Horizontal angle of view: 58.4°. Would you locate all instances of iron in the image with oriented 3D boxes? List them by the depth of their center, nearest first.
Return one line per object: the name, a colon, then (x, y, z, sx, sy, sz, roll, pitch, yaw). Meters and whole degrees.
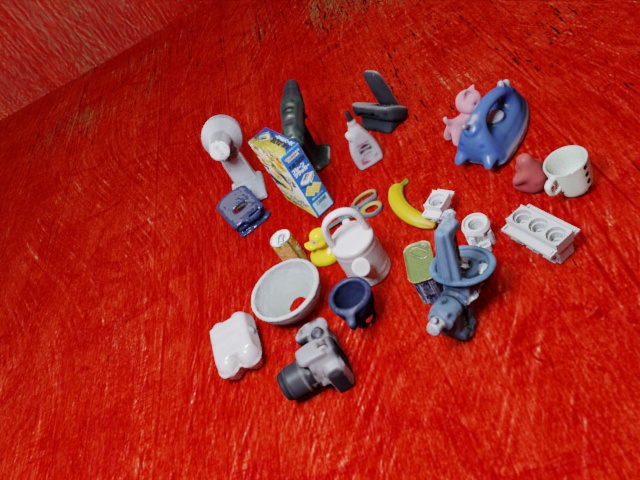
iron: (0.401, -0.286, 1.318, 0.118, 0.142, 0.259, 17, 61, 41)

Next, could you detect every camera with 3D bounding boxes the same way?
camera: (-0.022, 0.238, 1.118, 0.137, 0.101, 0.143, -31, 41, 3)

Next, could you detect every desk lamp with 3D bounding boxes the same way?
desk lamp: (-0.248, -0.229, 1.622, 0.118, 0.214, 0.203, -28, 41, 7)

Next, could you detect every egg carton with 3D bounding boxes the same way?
egg carton: (-0.181, 0.229, 1.251, 0.107, 0.070, 0.150, -31, 41, 3)

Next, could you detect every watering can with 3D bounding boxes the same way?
watering can: (0.075, 0.010, 1.202, 0.101, 0.195, 0.172, -41, 42, -8)

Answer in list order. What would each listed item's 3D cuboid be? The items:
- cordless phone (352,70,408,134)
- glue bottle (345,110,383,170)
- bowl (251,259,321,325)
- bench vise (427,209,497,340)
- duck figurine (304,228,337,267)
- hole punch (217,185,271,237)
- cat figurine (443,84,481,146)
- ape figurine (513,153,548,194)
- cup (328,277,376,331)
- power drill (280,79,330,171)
cordless phone: (0.144, -0.389, 1.547, 0.147, 0.186, 0.094, 14, 60, 41)
glue bottle: (0.099, -0.261, 1.462, 0.078, 0.174, 0.037, -34, 41, 0)
bowl: (-0.064, 0.128, 1.270, 0.167, 0.075, 0.167, -18, 44, 18)
bench vise: (0.247, 0.065, 1.021, 0.121, 0.220, 0.207, -7, 48, 27)
duck figurine: (0.012, 0.005, 1.330, 0.104, 0.086, 0.077, -30, 41, 4)
hole punch: (-0.207, -0.081, 1.548, 0.109, 0.091, 0.100, -41, 42, -8)
cat figurine: (0.349, -0.314, 1.396, 0.128, 0.118, 0.067, -40, 41, -7)
ape figurine: (0.436, -0.146, 1.200, 0.078, 0.092, 0.076, -31, 41, 3)
cup: (0.076, 0.145, 1.149, 0.091, 0.095, 0.117, -19, 43, 17)
power drill: (-0.046, -0.300, 1.565, 0.075, 0.209, 0.229, -17, 44, 18)
